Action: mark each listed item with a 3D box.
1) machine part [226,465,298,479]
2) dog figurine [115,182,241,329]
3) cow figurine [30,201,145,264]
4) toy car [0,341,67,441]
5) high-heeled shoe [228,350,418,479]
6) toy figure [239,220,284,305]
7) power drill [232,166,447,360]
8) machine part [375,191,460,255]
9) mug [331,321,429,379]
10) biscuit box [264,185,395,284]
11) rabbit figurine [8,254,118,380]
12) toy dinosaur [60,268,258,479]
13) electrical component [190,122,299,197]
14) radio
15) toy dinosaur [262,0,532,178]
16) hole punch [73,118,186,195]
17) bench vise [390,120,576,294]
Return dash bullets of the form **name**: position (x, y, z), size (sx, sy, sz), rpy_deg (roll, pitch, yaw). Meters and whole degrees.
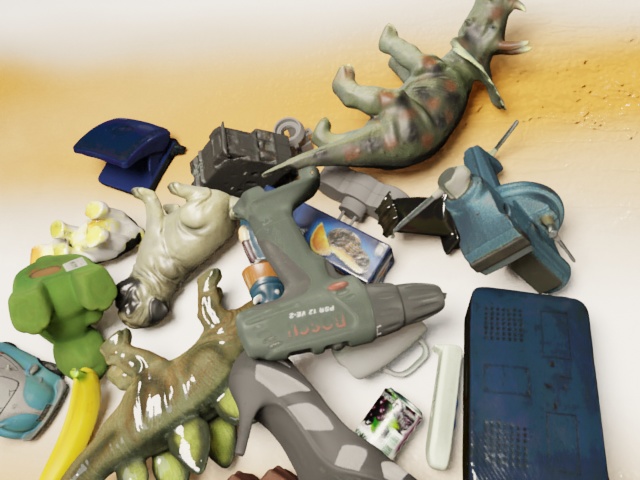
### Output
- **machine part**: position (-0.054, 0.369, 0.578), size (0.201, 0.087, 0.201), rpy_deg (33, 77, 21)
- **dog figurine**: position (-0.190, 0.029, 0.740), size (0.172, 0.121, 0.190), rpy_deg (-5, 73, 30)
- **cow figurine**: position (-0.345, 0.008, 0.794), size (0.167, 0.098, 0.068), rpy_deg (-22, 68, 23)
- **toy car**: position (-0.436, 0.192, 0.724), size (0.162, 0.102, 0.109), rpy_deg (27, 75, 19)
- **high-heeled shoe**: position (0.012, 0.204, 0.592), size (0.249, 0.086, 0.145), rpy_deg (23, 36, -7)
- **toy figure**: position (-0.068, 0.025, 0.676), size (0.064, 0.057, 0.154), rpy_deg (-3, 68, -9)
- **power drill**: position (0.003, 0.025, 0.612), size (0.232, 0.086, 0.207), rpy_deg (-20, 78, -8)
- **machine part**: position (0.140, -0.026, 0.696), size (0.139, 0.039, 0.084), rpy_deg (6, 71, -22)
- **mug**: position (0.074, 0.125, 0.662), size (0.107, 0.081, 0.109), rpy_deg (-42, 102, -2)
- **biscuit box**: position (-0.002, -0.002, 0.732), size (0.203, 0.059, 0.063), rpy_deg (27, 78, 21)
- **rabbit figurine**: position (-0.344, 0.113, 0.717), size (0.121, 0.170, 0.159), rpy_deg (-25, 27, -37)
- **toy dinosaur**: position (-0.180, 0.193, 0.650), size (0.471, 0.105, 0.199), rpy_deg (-41, 68, -16)
- **electrical component**: position (-0.101, -0.103, 0.754), size (0.134, 0.115, 0.058), rpy_deg (7, 64, -33)
- **radio**: position (0.225, 0.168, 0.583), size (0.131, 0.073, 0.229), rpy_deg (3, 57, 12)
- **toy dinosaur**: position (0.122, -0.174, 0.728), size (0.192, 0.131, 0.405), rpy_deg (36, 77, 20)
- **hole punch**: position (-0.302, -0.143, 0.841), size (0.142, 0.092, 0.116), rpy_deg (16, 69, 22)
- **bench vise**: position (0.208, -0.045, 0.652), size (0.223, 0.129, 0.241), rpy_deg (26, 39, -20)
